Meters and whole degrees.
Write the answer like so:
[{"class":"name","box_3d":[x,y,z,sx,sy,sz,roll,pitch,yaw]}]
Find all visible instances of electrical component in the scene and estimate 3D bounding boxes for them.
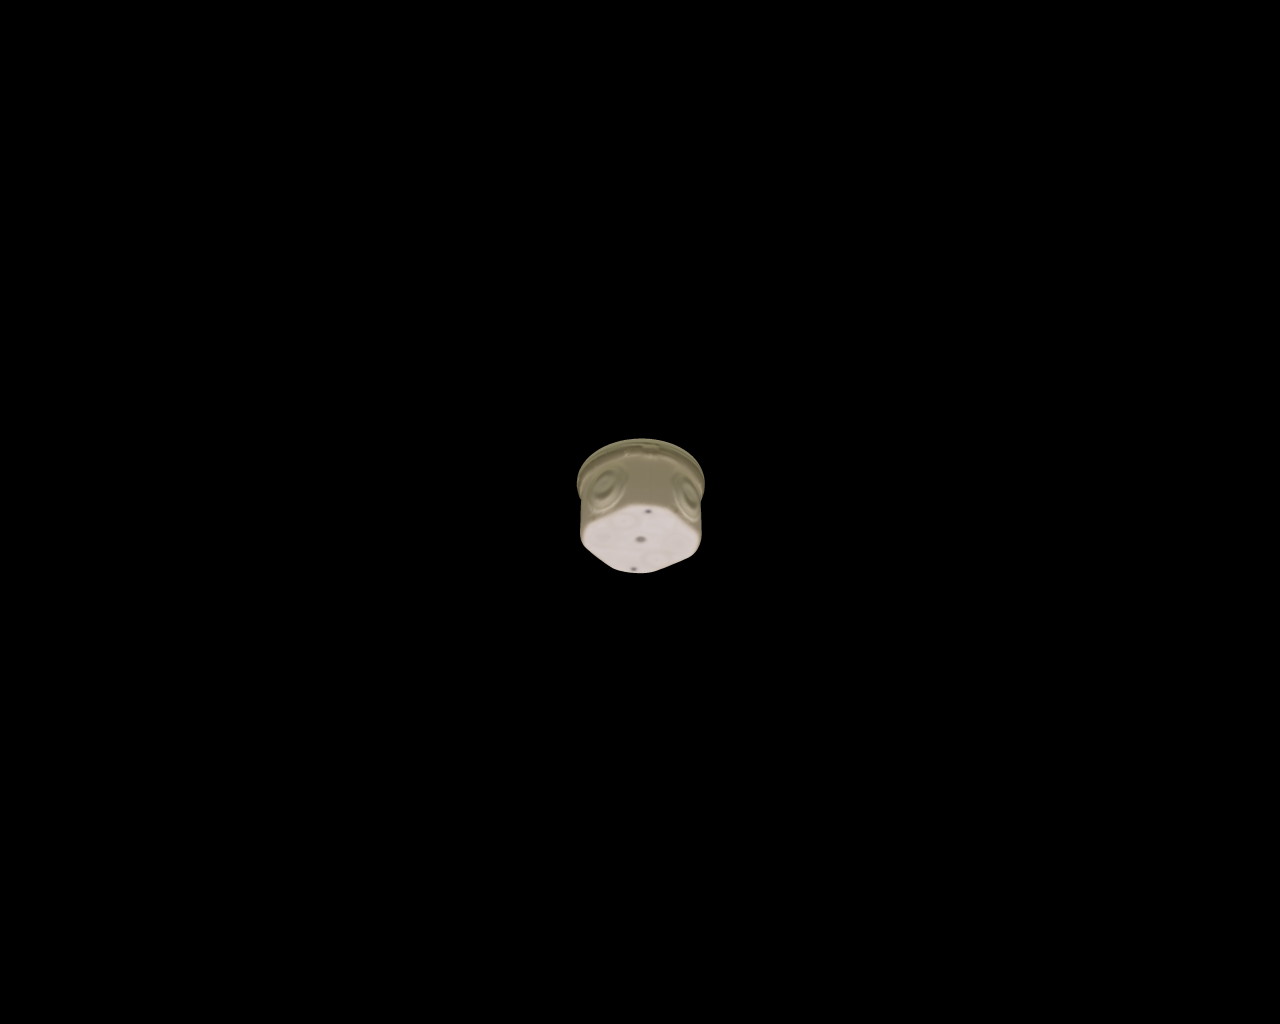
[{"class":"electrical component","box_3d":[0.001,-0.003,0.650,0.080,0.051,0.080,0,-38,0]}]
